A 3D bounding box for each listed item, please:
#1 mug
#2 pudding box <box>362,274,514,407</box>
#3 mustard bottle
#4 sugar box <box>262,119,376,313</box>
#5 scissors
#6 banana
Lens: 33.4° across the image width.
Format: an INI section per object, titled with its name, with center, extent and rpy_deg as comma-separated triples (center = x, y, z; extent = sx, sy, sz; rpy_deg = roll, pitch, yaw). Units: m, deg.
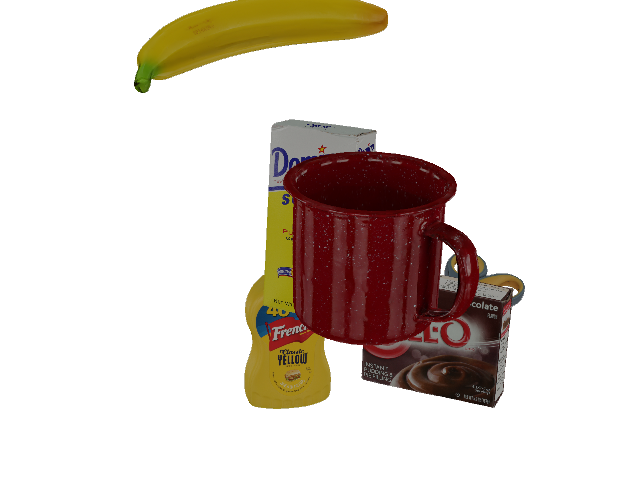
[mug]
center = 0.035, 0.008, 0.579
extent = 0.117, 0.081, 0.093
rpy_deg = 19, 30, 35
[pudding box]
center = 0.090, 0.073, 0.834
extent = 0.114, 0.090, 0.039
rpy_deg = 9, 22, 20
[mustard bottle]
center = -0.035, 0.090, 1.180
extent = 0.096, 0.192, 0.058
rpy_deg = -3, 20, -12
[sugar box]
center = -0.003, -0.019, 0.987
extent = 0.093, 0.176, 0.048
rpy_deg = 10, 18, 28
[scissors]
center = 0.125, 0.052, 1.116
extent = 0.201, 0.016, 0.096
rpy_deg = -7, 40, -30
[banana]
center = -0.050, -0.144, 0.759
extent = 0.197, 0.037, 0.070
rpy_deg = -20, 52, -21
